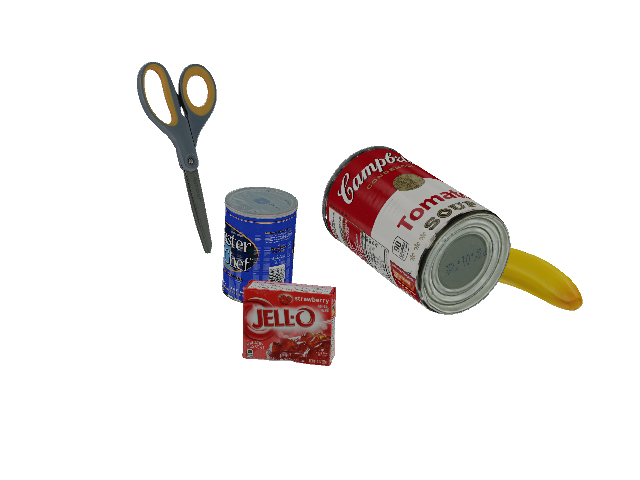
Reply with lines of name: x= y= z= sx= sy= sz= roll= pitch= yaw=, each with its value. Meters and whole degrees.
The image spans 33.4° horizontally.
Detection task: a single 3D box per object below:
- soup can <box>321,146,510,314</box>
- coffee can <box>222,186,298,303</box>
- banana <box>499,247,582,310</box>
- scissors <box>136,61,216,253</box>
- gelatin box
soup can: x=0.056 y=-0.007 z=0.642 sx=0.068 sy=0.068 sz=0.102 roll=0 pitch=25 yaw=-36
coffee can: x=-0.087 y=0.007 z=1.518 sx=0.103 sy=0.140 sz=0.103 roll=4 pitch=24 yaw=-2
banana: x=0.182 y=0.032 z=1.085 sx=0.198 sy=0.037 sz=0.069 roll=12 pitch=39 yaw=34
scissors: x=-0.125 y=-0.097 z=1.112 sx=0.096 sy=0.202 sz=0.016 roll=-32 pitch=13 yaw=-32
gelatin box: x=-0.031 y=0.079 z=1.031 sx=0.089 sy=0.073 sz=0.030 roll=4 pitch=16 yaw=10
